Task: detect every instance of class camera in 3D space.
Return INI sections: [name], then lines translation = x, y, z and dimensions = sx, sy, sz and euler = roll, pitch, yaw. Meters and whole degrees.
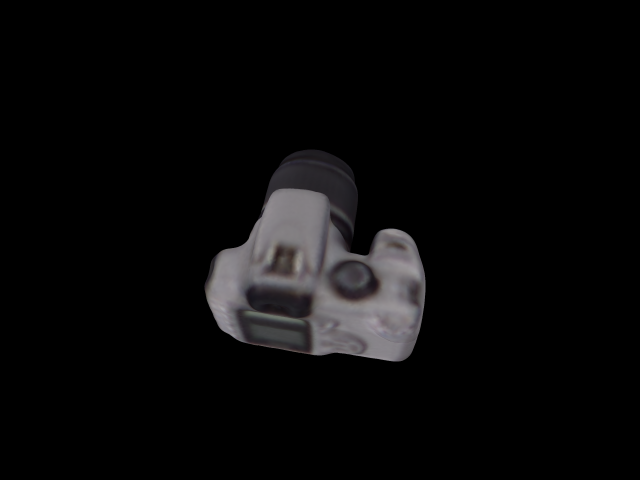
[camera]
translation = 0.004, 0.001, 0.400
dimensions = 0.143, 0.101, 0.137
euler = 7, 58, 5
